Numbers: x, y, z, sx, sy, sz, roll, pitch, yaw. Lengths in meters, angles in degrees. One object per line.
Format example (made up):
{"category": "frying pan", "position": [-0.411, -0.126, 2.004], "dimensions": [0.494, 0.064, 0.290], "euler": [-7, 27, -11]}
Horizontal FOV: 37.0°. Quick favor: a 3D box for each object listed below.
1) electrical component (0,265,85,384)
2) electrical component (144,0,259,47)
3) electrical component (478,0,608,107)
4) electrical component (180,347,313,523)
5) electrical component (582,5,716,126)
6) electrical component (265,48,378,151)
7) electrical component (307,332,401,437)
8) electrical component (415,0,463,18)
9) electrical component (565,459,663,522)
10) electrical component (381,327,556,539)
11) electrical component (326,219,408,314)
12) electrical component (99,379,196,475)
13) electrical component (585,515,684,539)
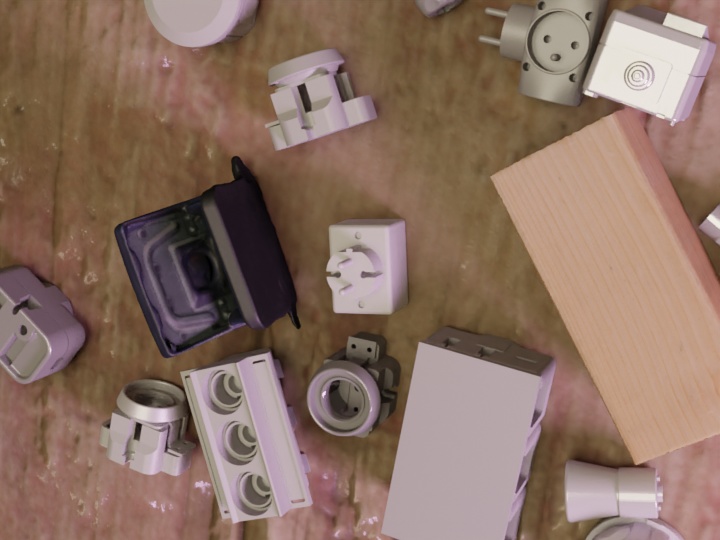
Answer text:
{"category": "electrical component", "position": [-0.283, 0.043, 0.908], "dimensions": [0.095, 0.059, 0.053], "euler": [44, 112, 9]}
{"category": "electrical component", "position": [-0.116, -0.206, 0.800], "dimensions": [0.080, 0.051, 0.080], "euler": [4, 101, 21]}
{"category": "electrical component", "position": [0.119, -0.156, 0.720], "dimensions": [0.079, 0.044, 0.077], "euler": [17, 106, 18]}
{"category": "electrical component", "position": [-0.084, 0.127, 0.843], "dimensions": [0.079, 0.063, 0.121], "euler": [-14, 95, 23]}
{"category": "electrical component", "position": [0.183, -0.130, 0.671], "dimensions": [0.062, 0.096, 0.061], "euler": [24, 108, 16]}
{"category": "electrical component", "position": [-0.033, -0.125, 0.780], "dimensions": [0.078, 0.058, 0.057], "euler": [-15, 97, 23]}
{"category": "electrical component", "position": [-0.005, 0.091, 0.809], "dimensions": [0.058, 0.057, 0.078], "euler": [11, 104, 19]}
{"category": "electrical component", "position": [0.047, -0.208, 0.745], "dimensions": [0.035, 0.035, 0.061], "euler": [-26, 87, 24]}
{"category": "electrical component", "position": [0.179, 0.156, 0.757], "dimensions": [0.065, 0.044, 0.044], "euler": [-2, 99, 17]}
{"category": "electrical component", "position": [0.079, 0.126, 0.779], "dimensions": [0.089, 0.062, 0.150], "euler": [15, 105, 19]}
{"category": "electrical component", "position": [0.000, 0.000, 0.779], "dimensions": [0.047, 0.077, 0.065], "euler": [1, 100, 21]}
{"category": "electrical component", "position": [-0.173, 0.126, 0.882], "dimensions": [0.078, 0.058, 0.057], "euler": [19, 109, 18]}
{"category": "electrical component", "position": [0.193, 0.216, 0.757], "dimensions": [0.080, 0.051, 0.080], "euler": [4, 102, 21]}
